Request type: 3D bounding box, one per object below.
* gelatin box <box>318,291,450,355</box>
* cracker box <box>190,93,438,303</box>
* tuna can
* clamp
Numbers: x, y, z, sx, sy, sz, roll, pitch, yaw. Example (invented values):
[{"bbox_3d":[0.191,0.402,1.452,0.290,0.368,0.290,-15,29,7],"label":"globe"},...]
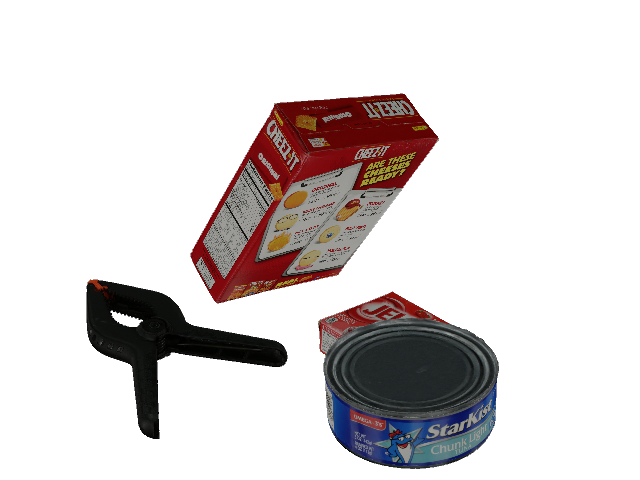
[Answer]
[{"bbox_3d":[0.053,0.073,0.764,0.073,0.030,0.089,-18,32,-34],"label":"gelatin box"},{"bbox_3d":[-0.011,-0.041,1.020,0.163,0.072,0.214,-11,-33,-40],"label":"cracker box"},{"bbox_3d":[0.045,0.075,0.529,0.086,0.034,0.086,-2,27,1],"label":"tuna can"},{"bbox_3d":[-0.146,0.093,1.011,0.164,0.036,0.210,-20,41,-34],"label":"clamp"}]
